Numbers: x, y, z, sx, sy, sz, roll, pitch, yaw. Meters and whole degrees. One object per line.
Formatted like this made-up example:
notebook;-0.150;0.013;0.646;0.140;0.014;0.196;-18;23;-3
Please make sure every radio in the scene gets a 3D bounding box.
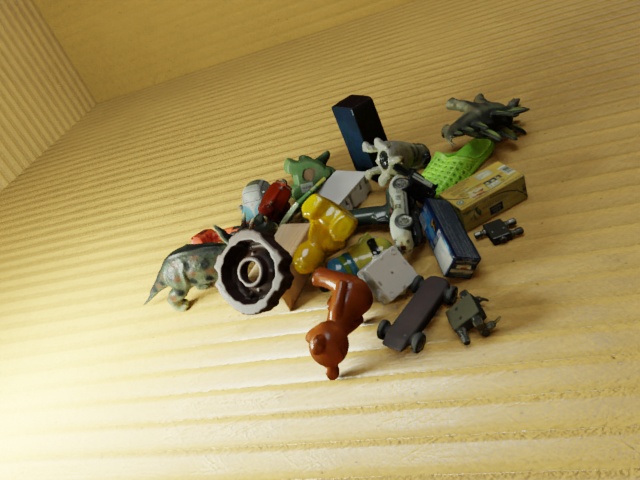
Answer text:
radio;0.121;-0.282;1.483;0.073;0.229;0.131;-32;29;-13

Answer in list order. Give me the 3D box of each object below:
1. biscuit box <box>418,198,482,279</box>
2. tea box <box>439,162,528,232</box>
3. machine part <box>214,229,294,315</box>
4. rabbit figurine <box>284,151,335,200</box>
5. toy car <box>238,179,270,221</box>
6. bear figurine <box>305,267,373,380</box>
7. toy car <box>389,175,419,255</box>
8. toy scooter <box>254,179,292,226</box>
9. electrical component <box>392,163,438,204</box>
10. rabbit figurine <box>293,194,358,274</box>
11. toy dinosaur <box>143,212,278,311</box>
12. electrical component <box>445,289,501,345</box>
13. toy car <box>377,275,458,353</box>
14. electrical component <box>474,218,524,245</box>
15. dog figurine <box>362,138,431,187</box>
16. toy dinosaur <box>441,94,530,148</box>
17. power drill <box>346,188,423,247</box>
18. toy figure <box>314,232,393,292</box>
biscuit box;0.266;-0.007;1.126;0.063;0.059;0.203;5;39;-13
tea box;0.370;-0.100;1.220;0.170;0.068;0.098;-28;34;-5
machine part;-0.138;0.067;1.131;0.180;0.179;0.056;-4;-6;27
rabbit figurine;-0.036;-0.208;1.581;0.159;0.121;0.170;-22;19;-5
toy car;-0.174;-0.122;1.554;0.109;0.102;0.162;-10;38;19
bear figurine;0.020;0.159;1.037;0.132;0.120;0.196;4;47;40
toy car;0.178;-0.058;1.168;0.056;0.073;0.202;-9;47;14
toy scooter;-0.113;-0.100;1.411;0.135;0.075;0.184;-62;-5;11
electrical component;0.218;-0.132;1.274;0.119;0.047;0.075;27;28;1
rabbit figurine;-0.002;-0.004;1.195;0.173;0.122;0.162;-59;-7;4
toy dinosaur;-0.290;0.062;1.289;0.405;0.191;0.131;-17;33;9
electrical component;0.276;0.138;0.975;0.078;0.045;0.102;-48;27;16
toy car;0.185;0.140;1.014;0.089;0.053;0.202;17;47;31
electrical component;0.378;-0.016;1.140;0.094;0.021;0.063;-19;34;6
dog figurine;0.227;-0.214;1.385;0.190;0.121;0.172;-11;24;-20
toy dinosaur;0.422;-0.312;1.400;0.199;0.104;0.471;19;36;41
power drill;0.137;-0.046;1.279;0.207;0.085;0.232;-17;35;18
toy figure;0.082;0.058;1.168;0.180;0.082;0.089;-27;45;-14
